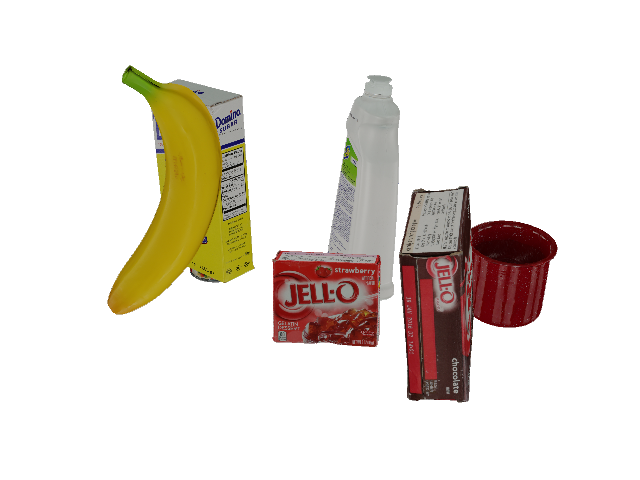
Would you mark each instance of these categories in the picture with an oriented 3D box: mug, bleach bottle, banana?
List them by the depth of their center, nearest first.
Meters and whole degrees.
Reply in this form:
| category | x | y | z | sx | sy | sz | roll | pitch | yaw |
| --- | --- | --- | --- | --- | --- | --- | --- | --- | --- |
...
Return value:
| category | x | y | z | sx | sy | sz | roll | pitch | yaw |
| --- | --- | --- | --- | --- | --- | --- | --- | --- | --- |
| banana | -0.104 | -0.029 | 0.722 | 0.069 | 0.198 | 0.037 | 8 | 34 | -5 |
| mug | 0.190 | 0.031 | 1.117 | 0.093 | 0.081 | 0.117 | -5 | 31 | -12 |
| bleach bottle | 0.057 | -0.063 | 1.235 | 0.068 | 0.251 | 0.103 | -2 | 23 | -20 |

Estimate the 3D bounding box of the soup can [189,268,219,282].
| category | x | y | z | sx | sy | sz | roll | pitch | yaw |
| --- | --- | --- | --- | --- | --- | --- | --- | --- | --- |
| soup can | -0.131 | -0.009 | 1.326 | 0.068 | 0.102 | 0.068 | 0 | 26 | 0 |

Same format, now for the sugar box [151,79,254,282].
| category | x | y | z | sx | sy | sz | roll | pitch | yaw |
| --- | --- | --- | --- | --- | --- | --- | --- | --- | --- |
| sugar box | -0.112 | -0.056 | 1.008 | 0.093 | 0.176 | 0.048 | 19 | 34 | 41 |

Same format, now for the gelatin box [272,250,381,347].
| category | x | y | z | sx | sy | sz | roll | pitch | yaw |
| --- | --- | --- | --- | --- | --- | --- | --- | --- | --- |
| gelatin box | 0.005 | 0.048 | 0.887 | 0.089 | 0.073 | 0.030 | 2 | 16 | 7 |

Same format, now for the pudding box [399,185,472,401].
| category | x | y | z | sx | sy | sz | roll | pitch | yaw |
| --- | --- | --- | --- | --- | --- | --- | --- | --- | --- |
| pudding box | 0.069 | 0.028 | 0.619 | 0.039 | 0.090 | 0.113 | -1 | 21 | 8 |
